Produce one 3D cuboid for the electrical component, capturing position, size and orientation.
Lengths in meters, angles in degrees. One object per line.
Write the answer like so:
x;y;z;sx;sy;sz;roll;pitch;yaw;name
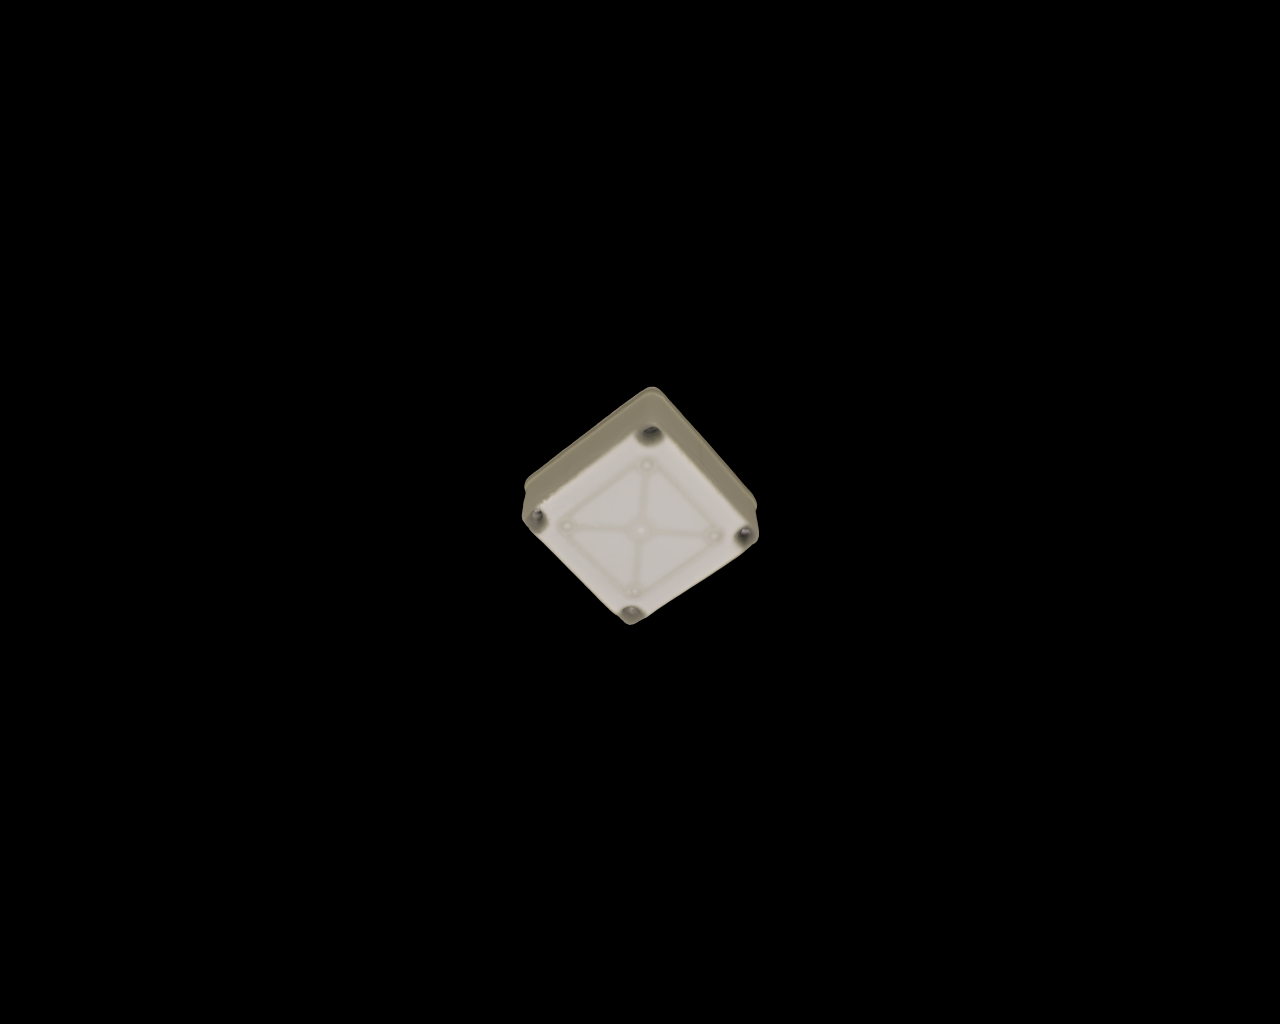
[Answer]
0.001;-0.003;0.650;0.108;0.108;0.056;-36;24;18;electrical component
